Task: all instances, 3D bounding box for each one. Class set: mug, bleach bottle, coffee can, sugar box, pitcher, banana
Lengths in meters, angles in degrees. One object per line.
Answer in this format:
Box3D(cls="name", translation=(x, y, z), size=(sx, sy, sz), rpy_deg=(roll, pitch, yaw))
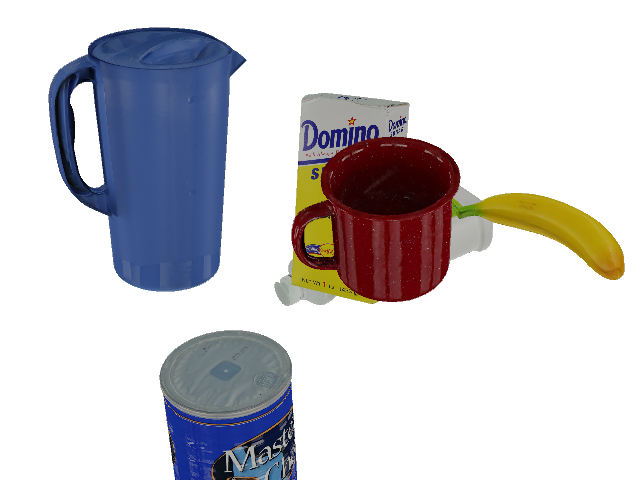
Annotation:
Box3D(cls="mug", translation=(0.037, -0.009, 0.732), size=(0.117, 0.081, 0.093), rpy_deg=(-14, 41, -11))
Box3D(cls="bleach bottle", translation=(0.066, 0.013, 1.195), size=(0.250, 0.068, 0.103), rpy_deg=(-25, 41, -24))
Box3D(cls="coffee can", translation=(-0.071, 0.158, 0.861), size=(0.103, 0.140, 0.103), rpy_deg=(-2, 32, 1))
Box3D(cls="sugar box", translation=(0.025, -0.039, 0.953), size=(0.093, 0.176, 0.048), rpy_deg=(11, 17, 33))
Box3D(cls="pitcher", translation=(-0.162, -0.075, 1.032), size=(0.149, 0.243, 0.144), rpy_deg=(10, 27, 15))
Box3D(cls="banana", translation=(0.224, -0.009, 1.026), size=(0.069, 0.037, 0.198), rpy_deg=(-38, 37, -24))
